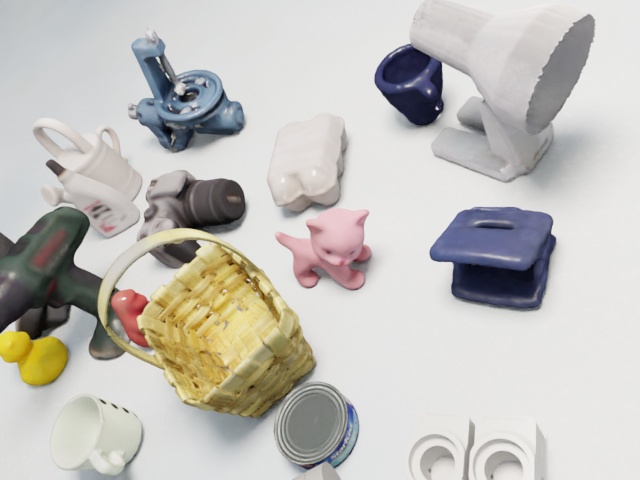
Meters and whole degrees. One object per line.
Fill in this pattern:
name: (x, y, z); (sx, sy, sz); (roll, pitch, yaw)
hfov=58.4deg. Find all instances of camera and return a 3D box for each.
camera: (-0.191, -0.046, 0.852); (0.136, 0.101, 0.143); (-5, 54, 30)

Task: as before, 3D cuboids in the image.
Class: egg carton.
egg carton: (-0.016, -0.112, 0.815); (0.107, 0.070, 0.150); (-11, 51, 25)

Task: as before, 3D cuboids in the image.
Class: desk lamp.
desk lamp: (0.190, -0.164, 0.622); (0.118, 0.214, 0.202); (-50, 46, -10)

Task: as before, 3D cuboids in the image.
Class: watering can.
watering can: (-0.414, -0.133, 0.995); (0.100, 0.195, 0.173); (-18, 49, 20)

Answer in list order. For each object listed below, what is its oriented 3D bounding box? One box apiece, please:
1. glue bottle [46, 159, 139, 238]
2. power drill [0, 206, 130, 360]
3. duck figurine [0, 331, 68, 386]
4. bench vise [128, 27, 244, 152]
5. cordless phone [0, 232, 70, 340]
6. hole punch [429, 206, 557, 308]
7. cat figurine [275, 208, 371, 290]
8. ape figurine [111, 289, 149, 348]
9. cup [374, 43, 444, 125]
glue bottle: (-0.382, -0.074, 0.944); (0.078, 0.174, 0.037); (-31, 46, 9)
power drill: (-0.348, 0.079, 0.779); (0.075, 0.209, 0.229); (-9, 52, 27)
duck figurine: (-0.438, 0.168, 0.854); (0.104, 0.086, 0.077); (7, 61, 36)
bench vise: (-0.263, -0.243, 0.967); (0.207, 0.220, 0.121); (-20, 48, 18)
cordless phone: (-0.488, 0.060, 0.900); (0.094, 0.186, 0.147); (-28, 46, 11)
hole punch: (0.177, 0.004, 0.587); (0.108, 0.091, 0.101); (5, 60, 35)
cat figurine: (0.006, 0.002, 0.678); (0.127, 0.118, 0.067); (-2, 56, 31)
ape figurine: (-0.243, 0.099, 0.779); (0.076, 0.092, 0.077); (-41, 45, -1)
cup: (0.136, -0.195, 0.765); (0.091, 0.095, 0.117); (-34, 45, 5)
